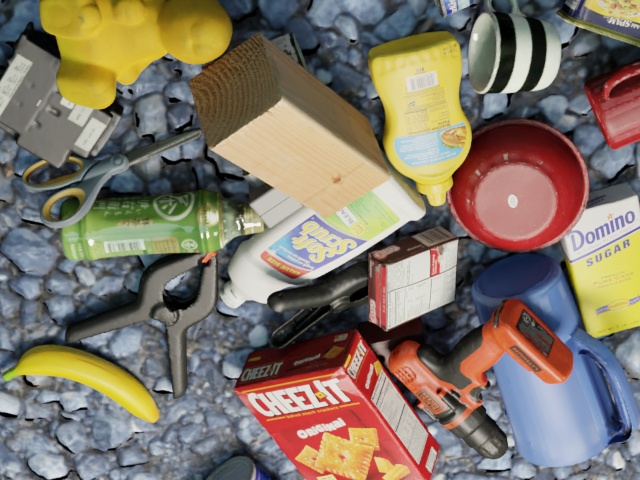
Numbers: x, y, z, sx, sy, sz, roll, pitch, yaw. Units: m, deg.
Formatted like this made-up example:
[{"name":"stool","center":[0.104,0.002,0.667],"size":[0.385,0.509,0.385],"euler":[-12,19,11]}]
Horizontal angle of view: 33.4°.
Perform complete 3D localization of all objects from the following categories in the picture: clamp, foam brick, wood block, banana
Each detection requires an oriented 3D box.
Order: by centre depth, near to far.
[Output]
[{"name":"wood block","center":[-0.027,-0.109,1.077],"size":[0.091,0.090,0.205],"euler":[-31,148,20]},{"name":"clamp","center":[0.011,0.063,1.233],"size":[0.171,0.039,0.120],"euler":[-30,160,-6]},{"name":"clamp","center":[-0.177,0.091,1.265],"size":[0.164,0.036,0.210],"euler":[38,109,-21]},{"name":"foam brick","center":[0.090,0.127,1.296],"size":[0.078,0.051,0.053],"euler":[-14,119,3]},{"name":"banana","center":[-0.281,0.169,1.302],"size":[0.197,0.037,0.070],"euler":[21,132,-13]}]

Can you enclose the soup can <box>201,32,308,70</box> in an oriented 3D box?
[{"name":"soup can","center":[-0.064,-0.169,1.118],"size":[0.102,0.068,0.068],"euler":[-20,118,5]}]

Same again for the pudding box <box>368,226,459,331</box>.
[{"name":"pudding box","center":[0.108,0.044,1.233],"size":[0.113,0.039,0.090],"euler":[-19,124,-30]}]

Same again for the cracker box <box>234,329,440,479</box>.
[{"name":"cracker box","center":[0.022,0.219,1.298],"size":[0.164,0.072,0.213],"euler":[-17,122,32]}]

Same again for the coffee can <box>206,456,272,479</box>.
[{"name":"coffee can","center":[-0.080,0.362,1.379],"size":[0.103,0.103,0.140],"euler":[-37,115,14]}]

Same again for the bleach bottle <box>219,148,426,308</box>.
[{"name":"bleach bottle","center":[-0.008,0.001,1.217],"size":[0.251,0.068,0.102],"euler":[-38,113,17]}]

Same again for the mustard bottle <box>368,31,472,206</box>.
[{"name":"mustard bottle","center":[0.114,-0.124,1.160],"size":[0.096,0.058,0.191],"euler":[-14,118,-2]}]

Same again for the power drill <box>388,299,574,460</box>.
[{"name":"power drill","center":[0.193,0.160,1.213],"size":[0.184,0.057,0.188],"euler":[43,130,-10]}]

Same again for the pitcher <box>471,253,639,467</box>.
[{"name":"pitcher","center":[0.274,0.141,1.271],"size":[0.149,0.145,0.243],"euler":[-20,115,7]}]

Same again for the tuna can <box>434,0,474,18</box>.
[{"name":"tuna can","center":[0.123,-0.269,1.069],"size":[0.034,0.086,0.086],"euler":[-23,117,6]}]

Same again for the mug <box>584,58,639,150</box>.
[{"name":"mug","center":[0.333,-0.152,1.138],"size":[0.081,0.093,0.117],"euler":[-23,156,13]}]

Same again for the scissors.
[{"name":"scissors","center":[-0.224,-0.066,1.158],"size":[0.202,0.096,0.016],"euler":[-8,155,2]}]

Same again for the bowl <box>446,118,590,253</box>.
[{"name":"bowl","center":[0.218,-0.051,1.186],"size":[0.162,0.055,0.162],"euler":[4,112,11]}]

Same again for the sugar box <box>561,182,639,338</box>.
[{"name":"sugar box","center":[0.340,0.027,1.265],"size":[0.093,0.048,0.176],"euler":[-17,119,5]}]

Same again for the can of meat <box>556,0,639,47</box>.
[{"name":"can of meat","center":[0.310,-0.256,1.107],"size":[0.102,0.057,0.084],"euler":[15,114,-13]}]
